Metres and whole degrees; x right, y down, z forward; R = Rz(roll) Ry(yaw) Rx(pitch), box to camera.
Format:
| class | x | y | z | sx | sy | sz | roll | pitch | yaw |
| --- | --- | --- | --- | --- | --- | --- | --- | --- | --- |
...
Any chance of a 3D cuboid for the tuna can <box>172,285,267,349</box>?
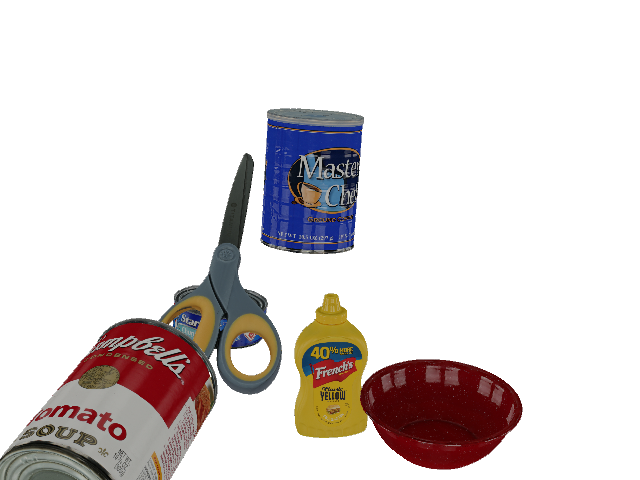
| class | x | y | z | sx | sy | sz | roll | pitch | yaw |
| --- | --- | --- | --- | --- | --- | --- | --- | --- | --- |
| tuna can | -0.092 | 0.069 | 0.976 | 0.086 | 0.034 | 0.086 | 6 | 15 | -2 |

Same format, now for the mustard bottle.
| class | x | y | z | sx | sy | sz | roll | pitch | yaw |
| --- | --- | --- | --- | --- | --- | --- | --- | --- | --- |
| mustard bottle | 0.014 | 0.162 | 1.402 | 0.096 | 0.192 | 0.058 | -1 | 17 | -5 |

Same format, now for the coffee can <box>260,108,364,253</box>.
| class | x | y | z | sx | sy | sz | roll | pitch | yaw |
| --- | --- | --- | --- | --- | --- | --- | --- | --- | --- |
| coffee can | -0.010 | -0.065 | 1.137 | 0.103 | 0.140 | 0.103 | 4 | 12 | -1 |

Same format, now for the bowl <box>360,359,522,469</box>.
| class | x | y | z | sx | sy | sz | roll | pitch | yaw |
| --- | --- | --- | --- | --- | --- | --- | --- | --- | --- |
| bowl | 0.120 | 0.182 | 1.075 | 0.162 | 0.055 | 0.162 | 1 | 24 | -1 |

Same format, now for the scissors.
| class | x | y | z | sx | sy | sz | roll | pitch | yaw |
| --- | --- | --- | --- | --- | --- | --- | --- | --- | --- |
| scissors | -0.050 | 0.025 | 0.733 | 0.096 | 0.201 | 0.016 | 21 | -34 | 10 |

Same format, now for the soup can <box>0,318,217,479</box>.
| class | x | y | z | sx | sy | sz | roll | pitch | yaw |
| --- | --- | --- | --- | --- | --- | --- | --- | --- | --- |
| soup can | -0.098 | 0.092 | 0.500 | 0.069 | 0.068 | 0.102 | 0 | 28 | 19 |
